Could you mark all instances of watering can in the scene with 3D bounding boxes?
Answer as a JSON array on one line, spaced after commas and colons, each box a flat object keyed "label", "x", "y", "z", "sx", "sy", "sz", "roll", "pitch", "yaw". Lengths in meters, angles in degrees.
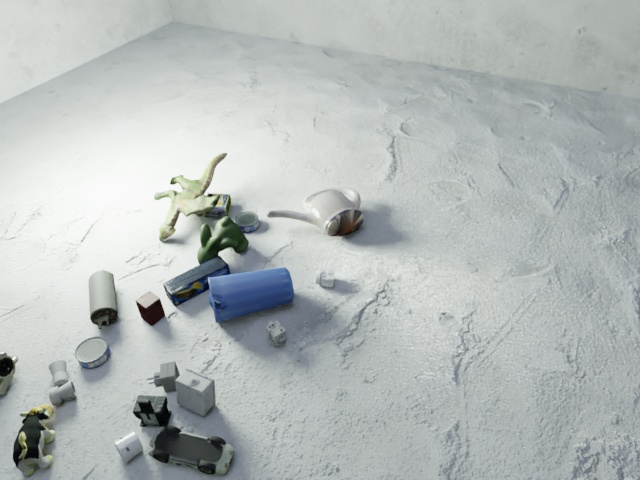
[{"label": "watering can", "x": 0.006, "y": -0.091, "z": 1.810, "sx": 0.350, "sy": 0.101, "sz": 0.228, "roll": -21, "pitch": 45, "yaw": -22}]

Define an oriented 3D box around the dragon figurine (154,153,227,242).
[{"label": "dragon figurine", "x": -0.440, "y": -0.157, "z": 1.858, "sx": 0.246, "sy": 0.414, "sz": 0.119, "roll": 33, "pitch": -18, "yaw": 40}]
